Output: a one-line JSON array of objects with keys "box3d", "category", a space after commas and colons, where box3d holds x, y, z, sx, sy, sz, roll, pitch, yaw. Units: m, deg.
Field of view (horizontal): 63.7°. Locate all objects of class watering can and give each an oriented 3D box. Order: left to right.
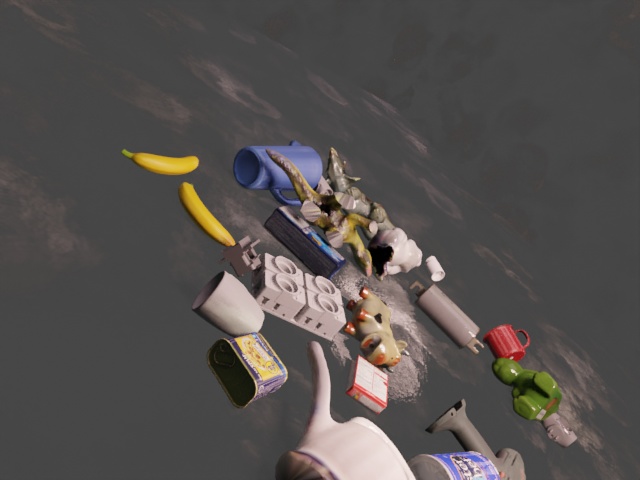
[{"box3d": [0.024, 0.303, 0.723, 0.224, 0.353, 0.102, 2, -46, -52], "category": "watering can"}]

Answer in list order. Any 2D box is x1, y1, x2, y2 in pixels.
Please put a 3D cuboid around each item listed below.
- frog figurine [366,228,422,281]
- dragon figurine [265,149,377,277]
[{"box3d": [0.208, 0.030, 1.406, 0.161, 0.135, 0.123, -16, 27, -40], "category": "frog figurine"}, {"box3d": [0.004, -0.066, 1.308, 0.123, 0.409, 0.241, -44, 4, -11], "category": "dragon figurine"}]
